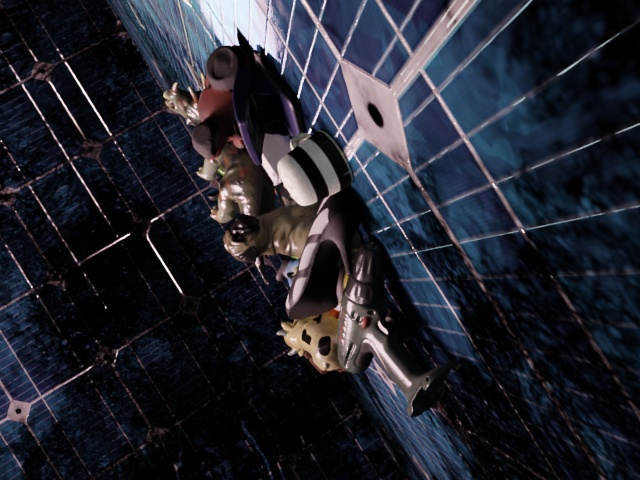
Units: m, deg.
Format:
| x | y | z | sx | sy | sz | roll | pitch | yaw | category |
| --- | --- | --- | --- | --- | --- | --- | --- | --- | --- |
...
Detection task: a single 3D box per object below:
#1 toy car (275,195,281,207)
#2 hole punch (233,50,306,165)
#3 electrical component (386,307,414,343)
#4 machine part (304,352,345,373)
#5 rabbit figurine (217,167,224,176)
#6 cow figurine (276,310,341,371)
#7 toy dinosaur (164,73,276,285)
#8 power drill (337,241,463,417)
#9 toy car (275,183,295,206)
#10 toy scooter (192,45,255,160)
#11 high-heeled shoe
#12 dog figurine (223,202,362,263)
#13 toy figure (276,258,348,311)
| x | y | z | sx | sy | sz | roll | pitch | yaw | category |
| --- | --- | --- | --- | --- | --- | --- | --- | --- | --- |
| -0.112 | -0.047 | 1.336 | 0.103 | 0.109 | 0.161 | 40 | 178 | 3 | toy car |
| -0.088 | -0.188 | 0.799 | 0.116 | 0.092 | 0.142 | 57 | 175 | 28 | hole punch |
| 0.106 | 0.159 | 0.954 | 0.047 | 0.075 | 0.119 | 60 | 166 | -9 | electrical component |
| 0.032 | 0.217 | 1.230 | 0.179 | 0.179 | 0.056 | 62 | 167 | -23 | machine part |
| -0.165 | -0.185 | 1.220 | 0.159 | 0.121 | 0.170 | 51 | -171 | 1 | rabbit figurine |
| -0.003 | 0.191 | 1.040 | 0.085 | 0.127 | 0.195 | 65 | 168 | -22 | cow figurine |
| -0.149 | -0.131 | 1.003 | 0.405 | 0.131 | 0.192 | 59 | 153 | 16 | toy dinosaur |
| 0.104 | 0.142 | 0.793 | 0.207 | 0.086 | 0.231 | 39 | 133 | 30 | power drill |
| -0.081 | -0.118 | 1.074 | 0.202 | 0.056 | 0.073 | 48 | 167 | 44 | toy car |
| -0.144 | -0.213 | 0.872 | 0.075 | 0.183 | 0.135 | 15 | 179 | 18 | toy scooter |
| -0.008 | 0.025 | 0.825 | 0.248 | 0.086 | 0.145 | -46 | 48 | 52 | high-heeled shoe |
| -0.044 | 0.007 | 0.882 | 0.172 | 0.190 | 0.121 | 49 | 168 | 35 | dog figurine |
| 0.008 | 0.072 | 0.977 | 0.180 | 0.082 | 0.089 | 21 | 127 | 29 | toy figure |
